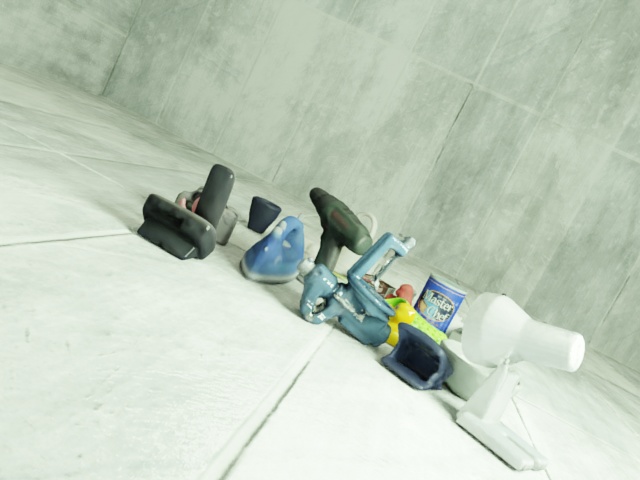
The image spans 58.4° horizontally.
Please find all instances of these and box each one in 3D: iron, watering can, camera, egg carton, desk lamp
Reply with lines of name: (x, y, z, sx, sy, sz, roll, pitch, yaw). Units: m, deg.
iron: (-0.088, 0.008, 1.225, 0.118, 0.141, 0.258, 27, 8, 5)
watering can: (0.107, 0.008, 1.682, 0.100, 0.194, 0.173, 29, 8, 21)
camera: (-0.257, -0.068, 1.326, 0.143, 0.101, 0.137, 26, 8, -6)
egg carton: (-0.050, 0.018, 1.560, 0.107, 0.069, 0.150, 25, 8, -15)
desk lamp: (0.302, 0.211, 0.900, 0.118, 0.213, 0.202, 19, 11, -45)

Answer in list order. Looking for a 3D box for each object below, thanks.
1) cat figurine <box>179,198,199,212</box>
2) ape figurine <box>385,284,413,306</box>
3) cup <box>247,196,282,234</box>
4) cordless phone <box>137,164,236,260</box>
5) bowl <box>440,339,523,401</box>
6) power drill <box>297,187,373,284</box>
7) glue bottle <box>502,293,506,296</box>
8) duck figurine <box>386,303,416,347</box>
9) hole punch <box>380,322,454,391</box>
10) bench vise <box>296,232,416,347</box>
cat figurine: (-0.252, -0.054, 1.179, 0.067, 0.118, 0.128, 31, 9, 30)
ape figurine: (0.201, 0.150, 1.427, 0.076, 0.092, 0.078, 26, 8, -7)
cup: (-0.167, -0.069, 1.655, 0.091, 0.095, 0.118, 27, 8, 4)
cordless phone: (-0.240, -0.068, 1.060, 0.147, 0.185, 0.094, 27, 8, 6)
bowl: (0.283, 0.256, 1.060, 0.167, 0.075, 0.167, 26, 8, -3)
power drill: (0.012, 0.005, 1.331, 0.076, 0.208, 0.228, 18, 11, -48)
glue bottle: (0.436, 0.214, 1.484, 0.037, 0.173, 0.078, 32, 9, 38)
duck figurine: (0.168, 0.174, 1.181, 0.104, 0.086, 0.078, 32, 9, 34)
hole punch: (0.177, 0.202, 1.004, 0.108, 0.091, 0.101, 32, 10, 38)
bench vise: (0.071, 0.071, 1.044, 0.208, 0.220, 0.121, 23, 8, -26)
